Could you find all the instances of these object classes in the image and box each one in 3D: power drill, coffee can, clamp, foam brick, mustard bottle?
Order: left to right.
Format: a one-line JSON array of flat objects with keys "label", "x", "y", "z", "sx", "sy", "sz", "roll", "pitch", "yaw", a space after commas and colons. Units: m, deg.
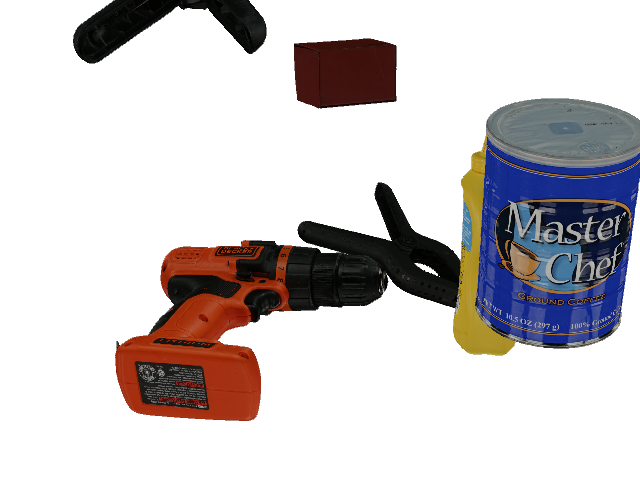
[{"label": "clamp", "x": -0.076, "y": -0.167, "z": 0.696, "sx": 0.120, "sy": 0.171, "sz": 0.039, "roll": 9, "pitch": -43, "yaw": 12}, {"label": "power drill", "x": -0.054, "y": 0.060, "z": 0.790, "sx": 0.185, "sy": 0.057, "sz": 0.187, "roll": 0, "pitch": 24, "yaw": 16}, {"label": "foam brick", "x": 0.022, "y": -0.148, "z": 0.941, "sx": 0.078, "sy": 0.051, "sz": 0.053, "roll": -8, "pitch": 19, "yaw": -23}, {"label": "clamp", "x": 0.086, "y": 0.014, "z": 1.246, "sx": 0.164, "sy": 0.036, "sz": 0.210, "roll": -22, "pitch": 52, "yaw": -39}, {"label": "mustard bottle", "x": 0.151, "y": -0.002, "z": 0.946, "sx": 0.058, "sy": 0.192, "sz": 0.096, "roll": 3, "pitch": 18, "yaw": 8}, {"label": "coffee can", "x": 0.160, "y": -0.013, "z": 0.724, "sx": 0.103, "sy": 0.140, "sz": 0.103, "roll": -1, "pitch": 28, "yaw": 0}]
